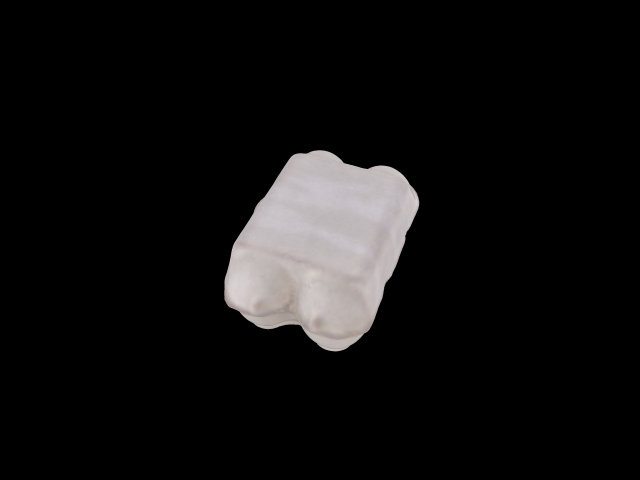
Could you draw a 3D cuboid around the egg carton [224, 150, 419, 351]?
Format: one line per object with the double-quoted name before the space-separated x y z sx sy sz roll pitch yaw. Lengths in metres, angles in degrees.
"egg carton" 0.004 0.001 0.400 0.107 0.069 0.150 16 51 13
